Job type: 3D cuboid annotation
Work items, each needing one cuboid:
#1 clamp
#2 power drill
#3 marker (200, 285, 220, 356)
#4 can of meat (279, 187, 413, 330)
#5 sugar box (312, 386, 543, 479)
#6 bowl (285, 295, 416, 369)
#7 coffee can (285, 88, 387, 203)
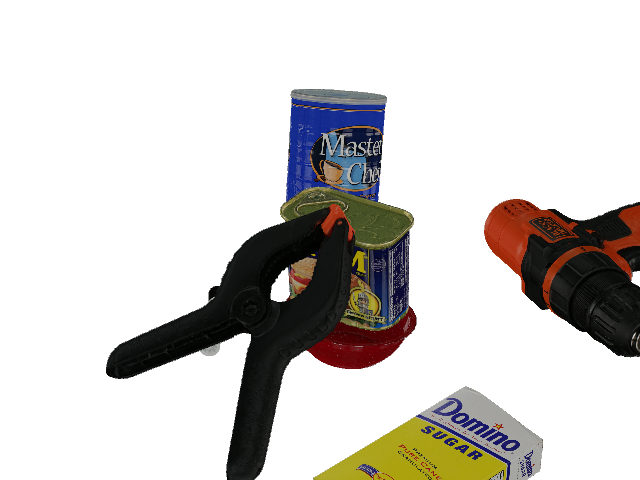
[{"bbox_3d":[-0.033,0.057,0.629,0.120,0.171,0.039,46,-3,21],"label":"clamp"},{"bbox_3d":[0.230,0.010,0.732,0.187,0.057,0.184,-10,29,-17],"label":"power drill"},{"bbox_3d":[-0.098,0.072,0.986,0.020,0.020,0.121,0,20,-1],"label":"marker"},{"bbox_3d":[0.021,0.015,0.829,0.102,0.084,0.057,18,37,30],"label":"can of meat"},{"bbox_3d":[0.090,0.193,0.883,0.176,0.048,0.093,-28,42,-28],"label":"sugar box"},{"bbox_3d":[0.034,0.110,1.299,0.162,0.055,0.162,4,24,-2],"label":"bowl"},{"bbox_3d":[0.015,-0.088,1.149,0.103,0.140,0.103,4,12,-1],"label":"coffee can"}]
